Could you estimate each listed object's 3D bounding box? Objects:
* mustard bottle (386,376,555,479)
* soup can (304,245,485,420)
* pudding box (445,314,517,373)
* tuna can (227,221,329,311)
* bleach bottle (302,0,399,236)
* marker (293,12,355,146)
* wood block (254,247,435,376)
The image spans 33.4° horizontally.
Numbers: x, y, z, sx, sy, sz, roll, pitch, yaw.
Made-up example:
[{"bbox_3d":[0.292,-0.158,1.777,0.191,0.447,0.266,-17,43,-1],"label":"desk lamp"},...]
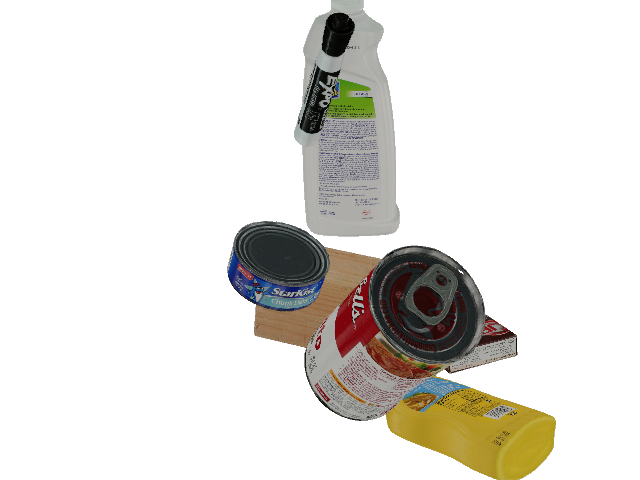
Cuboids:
[{"bbox_3d":[0.121,0.169,1.027,0.192,0.058,0.096,16,24,41],"label":"mustard bottle"},{"bbox_3d":[0.039,0.055,0.602,0.068,0.068,0.102,0,-26,-24],"label":"soup can"},{"bbox_3d":[0.213,0.148,1.536,0.113,0.039,0.090,-14,19,-17],"label":"pudding box"},{"bbox_3d":[-0.037,0.022,0.927,0.086,0.034,0.086,13,35,-9],"label":"tuna can"},{"bbox_3d":[0.033,-0.126,1.060,0.102,0.251,0.068,-1,31,-3],"label":"bleach bottle"},{"bbox_3d":[0.002,-0.106,0.713,0.020,0.020,0.121,0,-33,-13],"label":"marker"},{"bbox_3d":[0.040,0.072,1.170,0.206,0.091,0.090,12,22,16],"label":"wood block"}]
